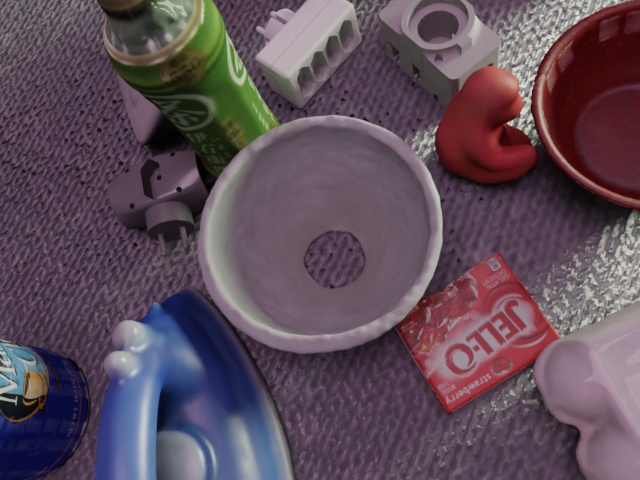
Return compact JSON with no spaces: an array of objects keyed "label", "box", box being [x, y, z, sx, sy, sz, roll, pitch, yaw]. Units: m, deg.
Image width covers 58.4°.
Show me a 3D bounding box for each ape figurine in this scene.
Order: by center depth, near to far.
[{"label":"ape figurine","box":[0.118,-0.085,0.401,0.076,0.092,0.078,-4,70,12]}]

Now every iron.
[{"label":"iron","box":[-0.092,0.134,0.346,0.118,0.142,0.258,-17,68,7]}]

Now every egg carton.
[{"label":"egg carton","box":[0.210,0.085,0.332,0.150,0.069,0.107,-27,67,3]}]

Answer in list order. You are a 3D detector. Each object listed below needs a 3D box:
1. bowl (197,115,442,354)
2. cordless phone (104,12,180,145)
[{"label":"bowl","box":[0.004,0.001,0.407,0.167,0.075,0.167,-4,70,12]},{"label":"cordless phone","box":[-0.154,-0.176,0.447,0.094,0.185,0.147,-26,67,3]}]
